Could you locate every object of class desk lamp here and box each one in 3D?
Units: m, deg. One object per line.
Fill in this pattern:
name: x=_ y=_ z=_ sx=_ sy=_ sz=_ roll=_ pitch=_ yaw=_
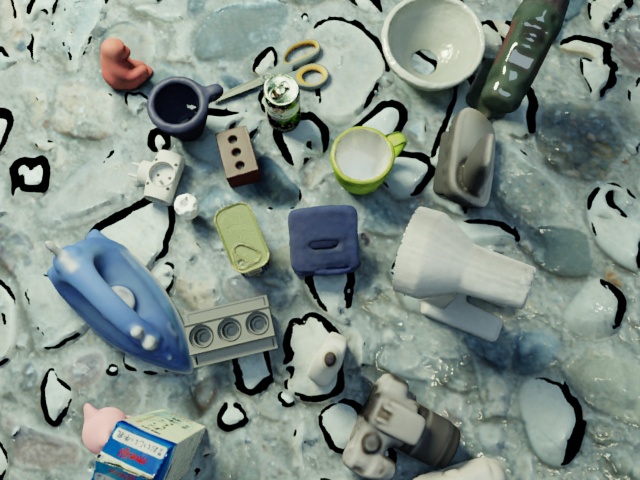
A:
desk lamp: x=0.194 y=0.051 z=0.790 sx=0.203 sy=0.213 sz=0.118 roll=22 pitch=78 yaw=3

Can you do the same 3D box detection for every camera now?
camera: x=0.118 y=0.277 z=0.798 sx=0.136 sy=0.101 sz=0.143 roll=27 pitch=79 yaw=4

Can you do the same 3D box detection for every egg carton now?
egg carton: x=0.196 y=0.369 z=0.797 sx=0.150 sy=0.069 sz=0.107 roll=-17 pitch=79 yaw=-5

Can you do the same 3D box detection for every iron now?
iron: x=-0.278 y=0.094 z=0.803 sx=0.258 sy=0.141 sz=0.119 roll=43 pitch=80 yaw=7

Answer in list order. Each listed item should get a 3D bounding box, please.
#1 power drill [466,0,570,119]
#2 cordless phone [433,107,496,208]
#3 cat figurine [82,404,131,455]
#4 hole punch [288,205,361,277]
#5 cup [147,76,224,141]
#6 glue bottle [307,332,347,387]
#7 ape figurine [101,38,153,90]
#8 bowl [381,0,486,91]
power drill: x=0.296 y=-0.280 z=0.865 sx=0.075 sy=0.208 sz=0.230 roll=24 pitch=78 yaw=4
cordless phone: x=0.234 y=-0.136 z=0.845 sx=0.094 sy=0.185 sz=0.147 roll=7 pitch=78 yaw=0
cat figurine: x=-0.281 y=0.282 z=0.776 sx=0.067 sy=0.118 sz=0.128 roll=-9 pitch=78 yaw=-3
hole punch: x=0.008 y=0.003 z=0.857 sx=0.108 sy=0.091 sz=0.101 roll=-5 pitch=78 yaw=-2
cup: x=-0.201 y=-0.199 z=0.891 sx=0.118 sy=0.095 sz=0.091 roll=-26 pitch=80 yaw=-7
glue bottle: x=0.012 y=0.162 z=0.782 sx=0.037 sy=0.173 sz=0.078 roll=25 pitch=79 yaw=4
ape figurine: x=-0.316 y=-0.285 z=0.907 sx=0.076 sy=0.092 sz=0.078 roll=-29 pitch=80 yaw=-7
bowl: x=0.179 y=-0.311 z=0.936 sx=0.167 sy=0.075 sz=0.167 roll=0 pitch=78 yaw=-2
